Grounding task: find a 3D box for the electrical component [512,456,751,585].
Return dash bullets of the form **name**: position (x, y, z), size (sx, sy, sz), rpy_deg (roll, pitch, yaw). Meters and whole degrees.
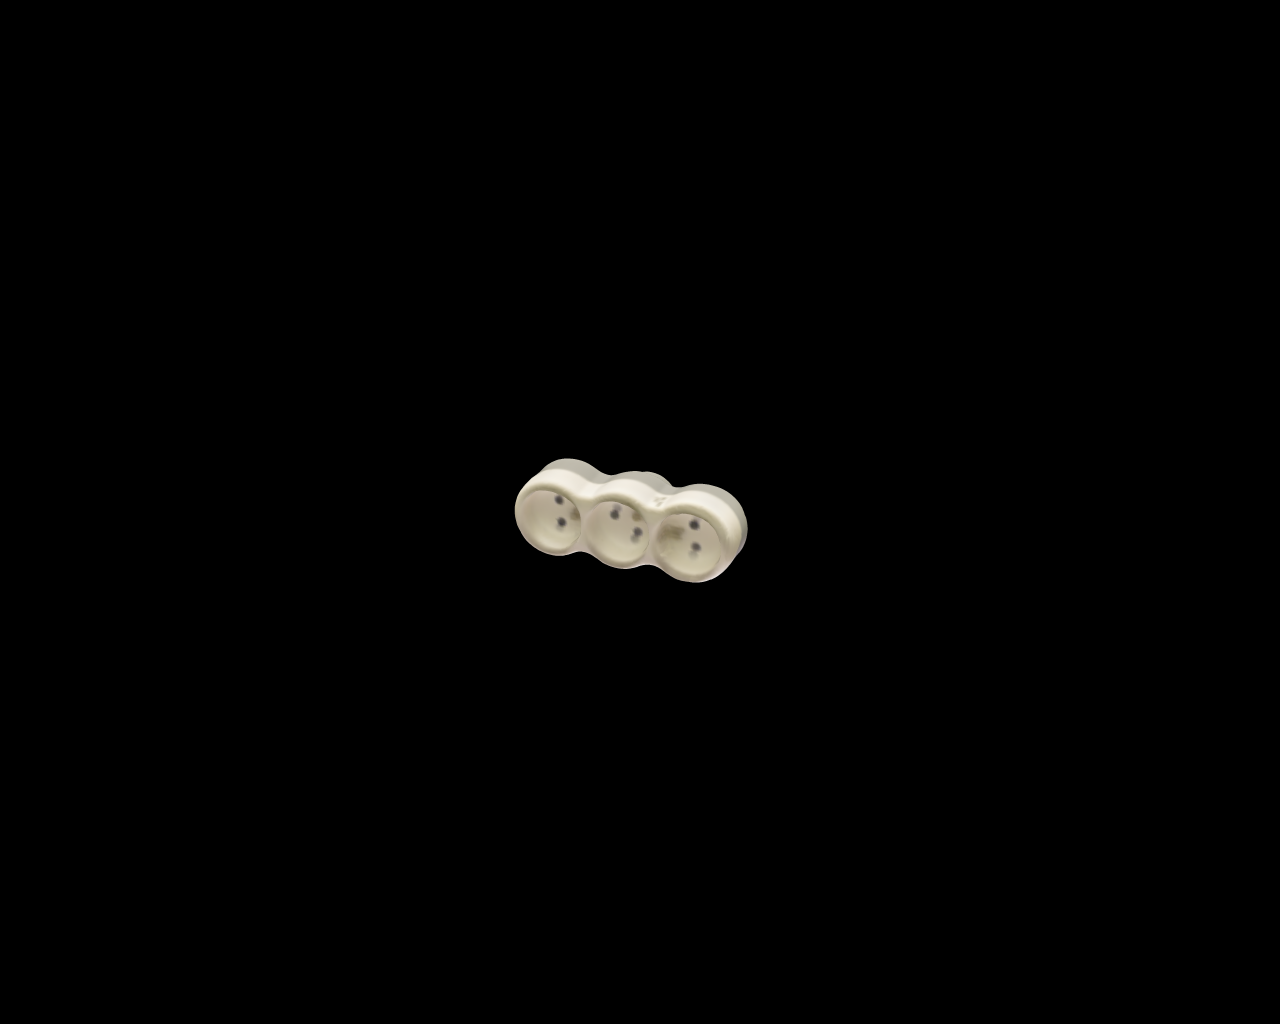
- **electrical component**: position (0.001, -0.003, 0.650), size (0.138, 0.052, 0.074), rpy_deg (10, 28, 20)
